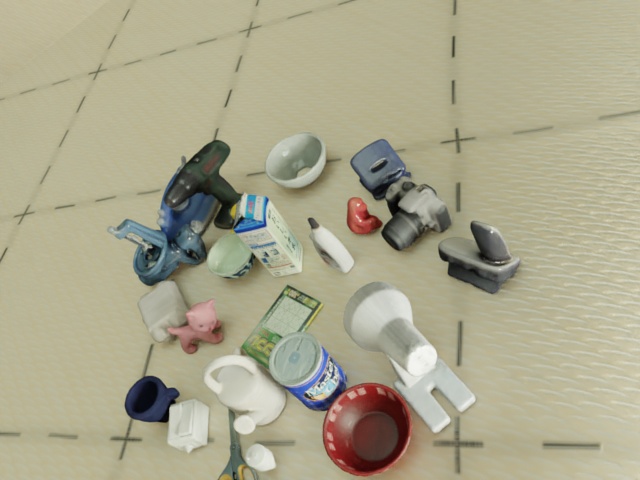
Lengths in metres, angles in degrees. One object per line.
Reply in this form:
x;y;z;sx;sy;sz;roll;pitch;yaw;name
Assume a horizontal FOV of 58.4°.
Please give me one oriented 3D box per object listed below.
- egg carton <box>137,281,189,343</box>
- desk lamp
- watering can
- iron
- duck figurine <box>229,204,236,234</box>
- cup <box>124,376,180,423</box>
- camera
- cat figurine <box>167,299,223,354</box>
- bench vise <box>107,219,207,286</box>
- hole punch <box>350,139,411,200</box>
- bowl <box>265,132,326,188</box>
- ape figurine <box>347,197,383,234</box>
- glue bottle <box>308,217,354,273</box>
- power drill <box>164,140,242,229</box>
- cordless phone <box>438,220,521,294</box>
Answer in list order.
-0.363;0.167;1.342;0.107;0.070;0.150;-38;48;-4;egg carton
0.150;0.192;0.976;0.118;0.214;0.202;-40;49;-5;desk lamp
-0.143;0.275;1.071;0.101;0.195;0.172;-41;49;-6;watering can
-0.361;-0.086;1.480;0.118;0.142;0.258;2;57;27;iron
-0.190;-0.051;1.408;0.077;0.086;0.105;28;72;38;duck figurine
-0.327;0.336;1.182;0.117;0.095;0.091;-17;50;14;cup
0.183;-0.055;1.219;0.137;0.101;0.142;-44;49;-9;camera
-0.271;0.183;1.253;0.127;0.118;0.067;-24;49;8;cat figurine
-0.392;-0.004;1.382;0.207;0.220;0.121;-44;49;-9;bench vise
0.140;-0.166;1.328;0.108;0.091;0.100;-35;48;-1;hole punch
-0.052;-0.189;1.450;0.167;0.075;0.167;-13;51;17;bowl
0.089;-0.060;1.274;0.076;0.092;0.077;-19;50;12;ape figurine
0.011;0.004;1.210;0.077;0.174;0.037;22;68;36;glue bottle
-0.271;-0.123;1.418;0.075;0.209;0.230;7;59;30;power drill
0.286;0.006;1.066;0.147;0.186;0.094;19;66;35;cordless phone
